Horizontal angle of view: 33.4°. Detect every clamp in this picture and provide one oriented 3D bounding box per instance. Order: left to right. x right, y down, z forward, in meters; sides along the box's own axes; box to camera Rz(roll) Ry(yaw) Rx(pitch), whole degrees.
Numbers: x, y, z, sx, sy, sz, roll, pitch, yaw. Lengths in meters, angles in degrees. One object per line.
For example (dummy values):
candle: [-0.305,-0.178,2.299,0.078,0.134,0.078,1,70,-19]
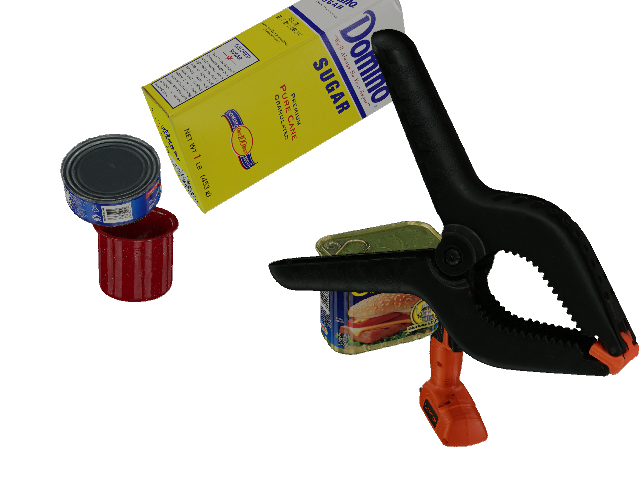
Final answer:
clamp: [0.076,-0.005,0.564,0.210,0.165,0.036,29,26,25]

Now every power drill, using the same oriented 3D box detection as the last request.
power drill: [0.148,0.123,1.143,0.057,0.188,0.184,-5,23,-9]

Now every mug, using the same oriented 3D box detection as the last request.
mug: [-0.213,0.011,1.190,0.093,0.081,0.117,-19,35,-39]

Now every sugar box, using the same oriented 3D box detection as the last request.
sugar box: [-0.023,-0.101,0.711,0.176,0.093,0.048,-30,52,-13]

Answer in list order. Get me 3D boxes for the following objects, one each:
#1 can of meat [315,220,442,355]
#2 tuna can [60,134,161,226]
can of meat: [0.049,0.039,0.868,0.102,0.084,0.057,-11,29,-18]
tuna can: [-0.182,-0.053,0.937,0.086,0.086,0.034,0,-42,-4]
